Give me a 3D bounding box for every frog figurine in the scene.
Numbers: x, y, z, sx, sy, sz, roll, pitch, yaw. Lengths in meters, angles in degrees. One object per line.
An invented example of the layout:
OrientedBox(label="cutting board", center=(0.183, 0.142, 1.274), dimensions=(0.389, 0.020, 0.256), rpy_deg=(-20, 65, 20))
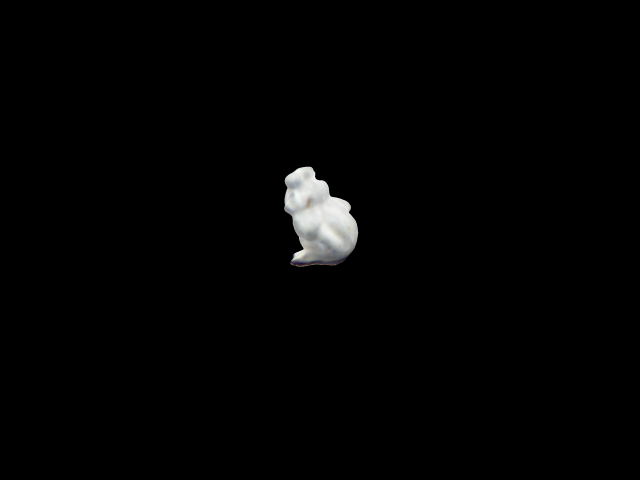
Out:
OrientedBox(label="frog figurine", center=(0.003, -0.043, 0.850), dimensions=(0.123, 0.157, 0.139), rpy_deg=(14, 24, 35))
